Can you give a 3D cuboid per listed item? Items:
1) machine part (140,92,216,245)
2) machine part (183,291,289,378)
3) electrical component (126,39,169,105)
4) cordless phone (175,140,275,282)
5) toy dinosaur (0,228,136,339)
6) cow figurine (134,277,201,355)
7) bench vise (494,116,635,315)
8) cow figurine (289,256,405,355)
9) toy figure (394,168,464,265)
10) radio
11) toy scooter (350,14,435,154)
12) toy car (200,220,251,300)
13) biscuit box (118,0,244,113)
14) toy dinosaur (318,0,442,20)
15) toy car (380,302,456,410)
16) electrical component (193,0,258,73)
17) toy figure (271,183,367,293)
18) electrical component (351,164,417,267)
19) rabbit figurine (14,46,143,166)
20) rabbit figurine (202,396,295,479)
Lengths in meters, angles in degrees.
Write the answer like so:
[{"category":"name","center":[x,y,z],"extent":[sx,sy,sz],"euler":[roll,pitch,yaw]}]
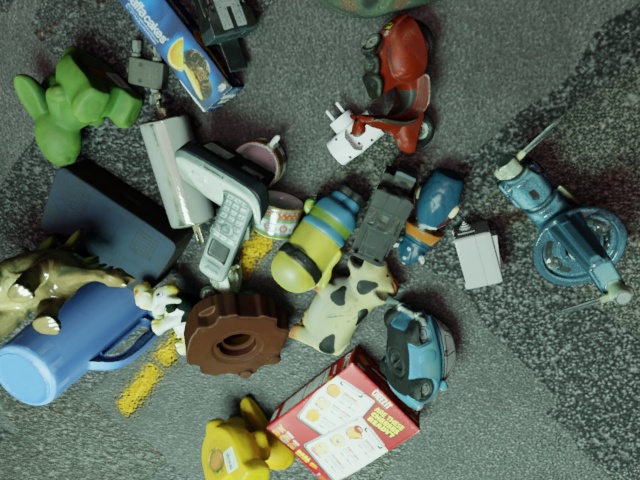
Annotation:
[{"category":"machine part","center":[-0.222,-0.108,0.844],"extent":[0.079,0.079,0.243],"euler":[-10,107,15]},{"category":"machine part","center":[-0.137,0.158,0.883],"extent":[0.179,0.056,0.179],"euler":[-8,134,-9]},{"category":"electrical component","center":[-0.268,-0.258,0.831],"extent":[0.063,0.021,0.093],"euler":[13,111,8]},{"category":"cordless phone","center":[-0.159,-0.040,0.787],"extent":[0.147,0.089,0.184],"euler":[30,114,9]},{"category":"toy dinosaur","center":[-0.462,0.072,0.825],"extent":[0.472,0.198,0.104],"euler":[-7,115,23]},{"category":"cow figurine","center":[-0.233,0.118,0.899],"extent":[0.098,0.068,0.167],"euler":[-26,136,3]},{"category":"bench vise","center":[0.318,-0.012,0.685],"extent":[0.129,0.241,0.223],"euler":[-30,116,16]},{"category":"cow figurine","center":[0.048,0.100,0.855],"extent":[0.127,0.085,0.194],"euler":[31,110,7]},{"category":"toy figure","center":[0.163,-0.030,0.798],"extent":[0.058,0.064,0.154],"euler":[5,121,-30]},{"category":"radio","center":[-0.344,-0.019,0.905],"extent":[0.230,0.073,0.131],"euler":[34,113,1]},{"category":"toy scooter","center":[0.092,-0.199,0.716],"extent":[0.075,0.135,0.183],"euler":[21,125,53]},{"category":"toy car","center":[-0.151,0.030,0.877],"extent":[0.056,0.073,0.201],"euler":[14,111,8]},{"category":"biscuit box","center":[-0.202,-0.286,0.785],"extent":[0.059,0.063,0.202],"euler":[-36,99,19]},{"category":"toy dinosaur","center":[0.034,-0.363,0.685],"extent":[0.405,0.131,0.192],"euler":[34,124,-5]},{"category":"toy car","center":[0.161,0.175,0.851],"extent":[0.103,0.109,0.161],"euler":[-7,104,-26]},{"category":"electrical component","center":[-0.131,-0.300,0.755],"extent":[0.075,0.048,0.119],"euler":[-22,103,-26]},{"category":"toy figure","center":[-0.005,-0.005,0.803],"extent":[0.082,0.089,0.180],"euler":[35,89,38]},{"category":"electrical component","center":[0.098,-0.042,0.777],"extent":[0.058,0.115,0.134],"euler":[23,114,1]},{"category":"rabbit figurine","center":[-0.392,-0.199,0.825],"extent":[0.159,0.121,0.170],"euler":[43,109,3]},{"category":"rabbit figurine","center":[-0.124,0.374,0.961],"extent":[0.122,0.173,0.162],"euler":[-54,47,22]}]
